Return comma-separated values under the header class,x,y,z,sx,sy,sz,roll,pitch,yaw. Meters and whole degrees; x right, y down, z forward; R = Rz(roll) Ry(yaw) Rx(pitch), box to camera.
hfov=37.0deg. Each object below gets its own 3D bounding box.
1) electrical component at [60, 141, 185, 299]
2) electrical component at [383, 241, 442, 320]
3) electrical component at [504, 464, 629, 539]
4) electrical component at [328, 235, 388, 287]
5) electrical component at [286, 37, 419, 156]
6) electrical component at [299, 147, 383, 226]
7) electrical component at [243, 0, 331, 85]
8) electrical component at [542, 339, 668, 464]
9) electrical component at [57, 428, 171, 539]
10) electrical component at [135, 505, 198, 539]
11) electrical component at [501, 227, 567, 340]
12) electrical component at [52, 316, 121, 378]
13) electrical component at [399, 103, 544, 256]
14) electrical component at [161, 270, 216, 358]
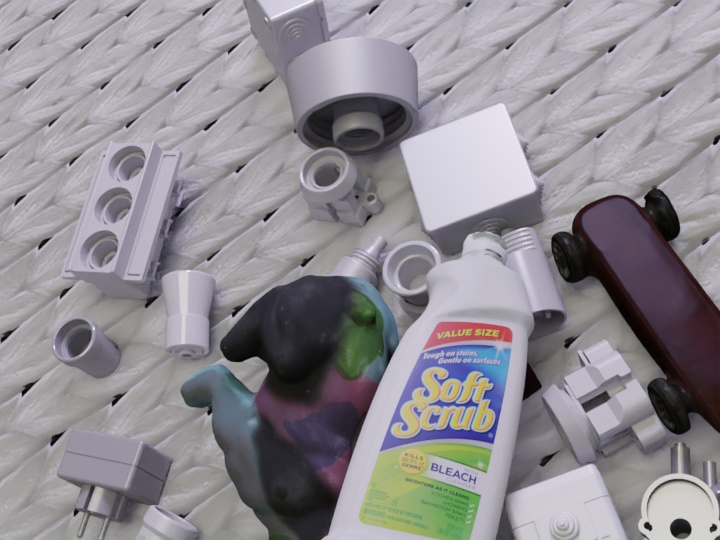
class,x,y,z,sx,sy,sz,roll,pitch,yaw
electrical component,-0.195,-0.041,0.913,0.079,0.063,0.121,2,65,21
electrical component,0.046,0.010,0.801,0.045,0.055,0.045,-9,62,16
electrical component,0.130,0.160,0.669,0.062,0.096,0.061,-22,58,8
electrical component,0.000,0.000,0.836,0.035,0.035,0.061,28,74,30
electrical component,-0.004,-0.131,0.865,0.108,0.108,0.060,-12,67,14
electrical component,-0.020,-0.067,0.865,0.066,0.055,0.048,9,67,24
electrical component,-0.066,-0.219,0.937,0.048,0.099,0.099,-26,57,-9
electrical component,0.158,0.093,0.716,0.057,0.058,0.078,-28,58,1
electrical component,-0.192,0.167,0.814,0.066,0.047,0.076,6,67,23
electrical component,-0.147,0.201,0.785,0.040,0.040,0.046,24,79,29
electrical component,0.118,0.005,0.784,0.043,0.043,0.081,-20,58,10
electrical component,-0.222,0.065,0.878,0.040,0.046,0.040,-9,62,16
electrical component,0.087,-0.068,0.830,0.100,0.048,0.099,-20,58,9
electrical component,-0.139,0.038,0.865,0.044,0.044,0.065,-9,66,16
